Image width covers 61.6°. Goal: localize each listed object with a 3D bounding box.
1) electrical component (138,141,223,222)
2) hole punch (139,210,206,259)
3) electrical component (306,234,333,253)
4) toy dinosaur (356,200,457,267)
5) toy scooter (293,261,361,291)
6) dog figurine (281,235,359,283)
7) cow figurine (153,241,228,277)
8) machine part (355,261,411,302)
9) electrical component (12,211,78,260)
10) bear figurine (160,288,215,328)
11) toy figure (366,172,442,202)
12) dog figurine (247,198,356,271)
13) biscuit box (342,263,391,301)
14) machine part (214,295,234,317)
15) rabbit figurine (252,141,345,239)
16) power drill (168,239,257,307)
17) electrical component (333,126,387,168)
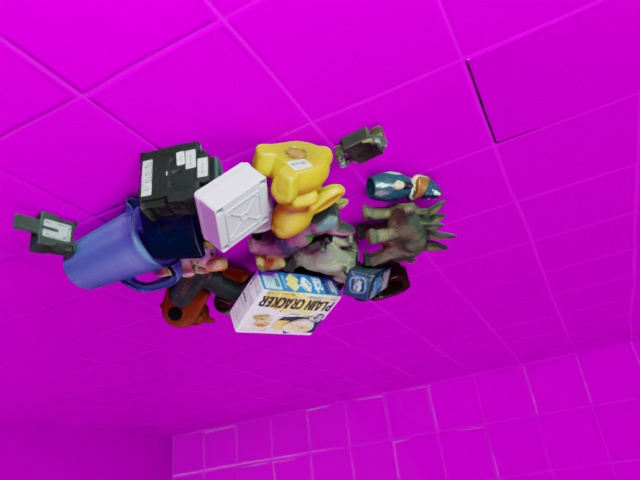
[{"bbox_3d":[-0.230,-0.098,0.894,0.134,0.115,0.058,-8,155,6],"label":"electrical component"},{"bbox_3d":[-0.258,-0.028,0.961,0.142,0.092,0.115,1,139,20],"label":"hole punch"},{"bbox_3d":[-0.002,-0.003,1.157,0.063,0.094,0.021,-24,127,28],"label":"electrical component"},{"bbox_3d":[0.184,-0.003,1.176,0.199,0.105,0.471,-7,166,-1],"label":"toy dinosaur"},{"bbox_3d":[0.011,0.098,1.378,0.184,0.075,0.135,-2,153,-18],"label":"toy scooter"},{"bbox_3d":[-0.010,0.044,1.263,0.191,0.121,0.172,2,153,15],"label":"dog figurine"},{"bbox_3d":[-0.269,0.028,1.119,0.167,0.098,0.068,-5,178,21],"label":"cow figurine"},{"bbox_3d":[0.155,0.112,1.456,0.179,0.056,0.179,-7,153,-3],"label":"machine part"},{"bbox_3d":[-0.532,-0.013,1.033,0.119,0.075,0.048,15,145,-43],"label":"electrical component"},{"bbox_3d":[-0.334,0.168,1.410,0.120,0.132,0.196,23,-178,9],"label":"bear figurine"},{"bbox_3d":[0.168,-0.102,1.043,0.154,0.064,0.057,-2,114,-19],"label":"toy figure"},{"bbox_3d":[-0.040,-0.019,1.106,0.219,0.108,0.191,-10,152,1],"label":"dog figurine"},{"bbox_3d":[0.109,0.089,1.216,0.063,0.059,0.202,15,-173,17],"label":"biscuit box"},{"bbox_3d":[-0.217,0.187,1.493,0.079,0.079,0.243,-18,152,20],"label":"machine part"},{"bbox_3d":[-0.043,-0.084,0.951,0.162,0.122,0.173,-24,136,-40],"label":"rabbit figurine"},{"bbox_3d":[-0.228,0.083,1.241,0.207,0.086,0.232,19,124,-41],"label":"power drill"},{"bbox_3d":[0.069,-0.156,0.927,0.102,0.045,0.078,-18,149,22],"label":"electrical component"}]
